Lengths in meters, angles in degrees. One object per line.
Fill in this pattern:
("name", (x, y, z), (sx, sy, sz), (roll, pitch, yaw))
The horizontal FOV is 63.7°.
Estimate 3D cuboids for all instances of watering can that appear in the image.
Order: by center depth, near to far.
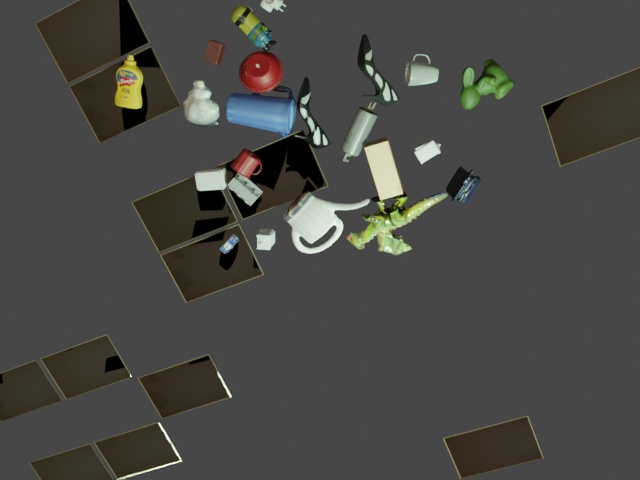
("watering can", (0.006, -0.100, 1.983), (0.223, 0.105, 0.344), (43, 109, -7))

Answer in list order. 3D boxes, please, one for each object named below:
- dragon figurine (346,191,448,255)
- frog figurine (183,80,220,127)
("dragon figurine", (0.297, -0.051, 1.990), (0.409, 0.125, 0.237), (-8, 125, 11))
("frog figurine", (-0.437, -0.502, 1.898), (0.138, 0.125, 0.156), (17, 123, 21))
